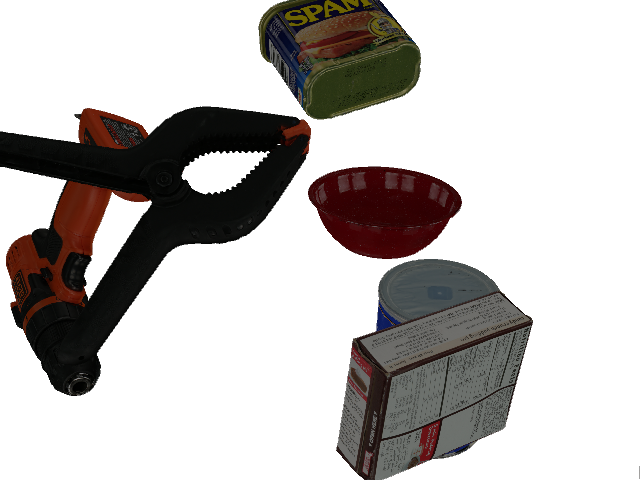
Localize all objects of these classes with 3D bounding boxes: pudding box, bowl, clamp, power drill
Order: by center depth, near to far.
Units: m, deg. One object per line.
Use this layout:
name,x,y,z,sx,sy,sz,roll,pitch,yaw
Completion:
pudding box,0.068,0.087,0.641,0.113,0.090,0.039,-17,39,-31
clamp,-0.099,-0.020,0.673,0.209,0.164,0.036,-16,-20,-11
power drill,-0.186,0.005,0.844,0.057,0.188,0.185,16,25,-39
bowl,0.066,-0.024,1.130,0.162,0.055,0.162,2,25,-1

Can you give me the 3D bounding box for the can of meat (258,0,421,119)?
can of meat,0.016,-0.145,0.817,0.102,0.084,0.057,-19,-38,-16

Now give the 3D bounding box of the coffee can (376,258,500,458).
coffee can,0.096,0.101,0.921,0.103,0.140,0.103,2,32,-1
